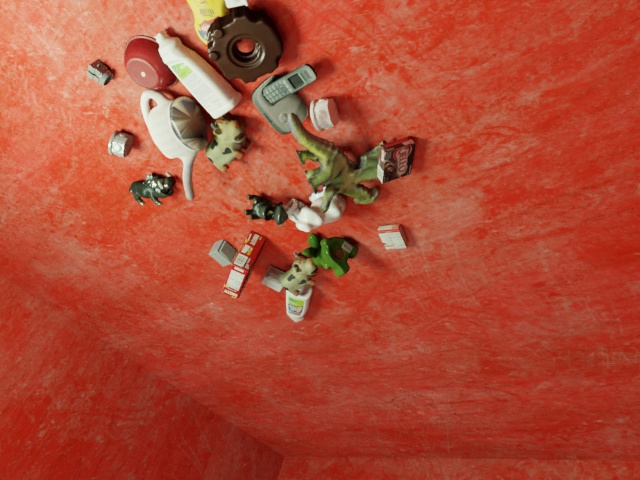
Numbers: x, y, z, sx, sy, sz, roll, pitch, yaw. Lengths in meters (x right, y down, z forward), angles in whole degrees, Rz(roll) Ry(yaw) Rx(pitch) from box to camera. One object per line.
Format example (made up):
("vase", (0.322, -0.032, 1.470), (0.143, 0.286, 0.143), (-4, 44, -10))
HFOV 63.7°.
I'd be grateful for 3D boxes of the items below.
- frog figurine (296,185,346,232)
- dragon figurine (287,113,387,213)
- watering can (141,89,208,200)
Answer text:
("frog figurine", (0.005, -0.077, 1.528), (0.136, 0.163, 0.120), (-10, 134, 33))
("dragon figurine", (0.072, -0.211, 1.375), (0.243, 0.125, 0.401), (-19, 143, 0))
("watering can", (-0.400, -0.278, 1.486), (0.223, 0.106, 0.343), (-4, 118, 46))
